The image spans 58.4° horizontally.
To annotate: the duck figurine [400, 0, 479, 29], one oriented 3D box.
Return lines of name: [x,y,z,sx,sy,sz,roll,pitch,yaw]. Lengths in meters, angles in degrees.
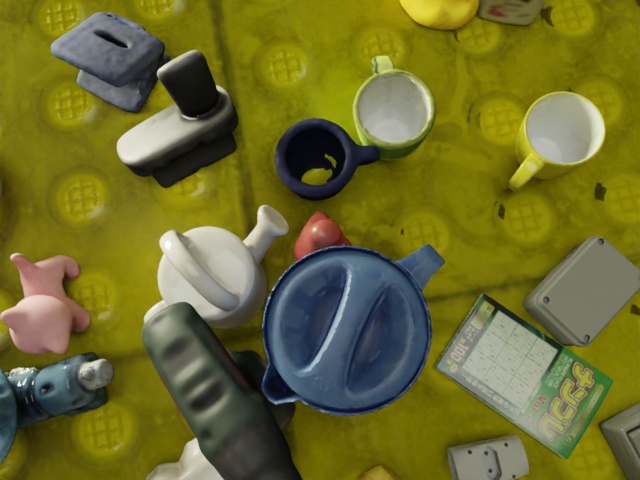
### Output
duck figurine: [0.155,-0.321,0.722,0.104,0.086,0.077,28,80,6]

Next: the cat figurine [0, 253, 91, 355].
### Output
cat figurine: [-0.308,0.073,0.630,0.067,0.118,0.128,-21,79,-3]

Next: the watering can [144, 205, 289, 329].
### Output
watering can: [-0.111,0.031,0.598,0.101,0.194,0.173,28,80,6]

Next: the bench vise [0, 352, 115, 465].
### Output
bench vise: [-0.324,0.153,0.562,0.207,0.220,0.121,-36,80,-6]

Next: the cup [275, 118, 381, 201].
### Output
cup: [0.009,-0.085,0.671,0.117,0.095,0.092,-6,78,-1]

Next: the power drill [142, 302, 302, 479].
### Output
power drill: [-0.079,0.166,0.563,0.075,0.208,0.229,-39,81,-7]

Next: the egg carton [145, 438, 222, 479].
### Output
egg carton: [-0.113,0.290,0.609,0.107,0.069,0.150,-37,80,-6]

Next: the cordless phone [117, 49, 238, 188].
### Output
cordless phone: [-0.170,-0.142,0.638,0.147,0.185,0.094,-34,80,-6]

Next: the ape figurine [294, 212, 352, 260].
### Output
ape figurine: [0.006,0.002,0.655,0.076,0.092,0.078,-10,79,-1]

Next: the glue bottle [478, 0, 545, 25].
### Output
glue bottle: [0.244,-0.319,0.676,0.078,0.173,0.037,7,79,2]

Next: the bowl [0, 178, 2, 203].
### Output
bowl: [-0.448,-0.050,0.678,0.167,0.075,0.167,0,79,1]

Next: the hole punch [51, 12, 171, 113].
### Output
hole punch: [-0.255,-0.230,0.705,0.108,0.091,0.101,27,80,6]
